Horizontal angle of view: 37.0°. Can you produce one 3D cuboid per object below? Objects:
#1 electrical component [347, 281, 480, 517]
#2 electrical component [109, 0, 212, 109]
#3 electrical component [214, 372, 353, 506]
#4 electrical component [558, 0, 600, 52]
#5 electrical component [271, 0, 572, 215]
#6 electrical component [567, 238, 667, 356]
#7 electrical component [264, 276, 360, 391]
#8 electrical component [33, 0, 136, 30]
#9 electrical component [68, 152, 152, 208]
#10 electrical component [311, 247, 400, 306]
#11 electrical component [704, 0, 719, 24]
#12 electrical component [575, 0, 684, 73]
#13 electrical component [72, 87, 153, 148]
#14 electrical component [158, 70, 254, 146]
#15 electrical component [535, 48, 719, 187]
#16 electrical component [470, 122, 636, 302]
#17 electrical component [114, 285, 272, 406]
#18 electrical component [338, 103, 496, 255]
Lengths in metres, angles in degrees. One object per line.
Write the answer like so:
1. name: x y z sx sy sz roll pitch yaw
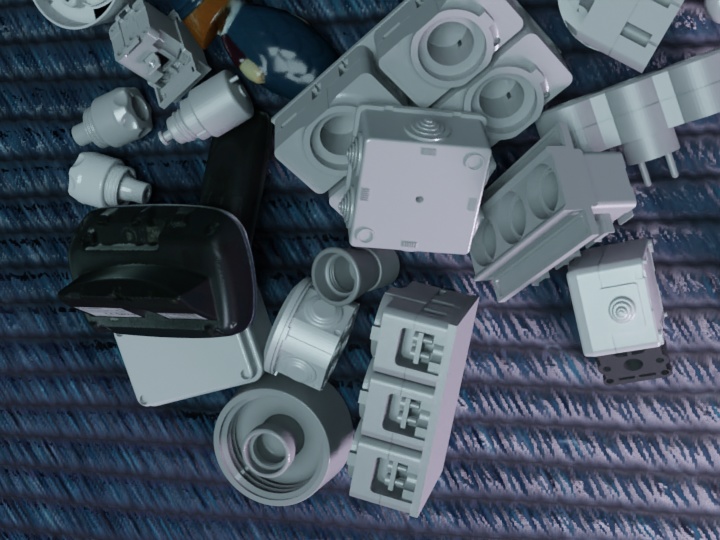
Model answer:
1. electrical component: 0.037 0.093 0.807 0.062 0.089 0.150 14 106 13
2. electrical component: -0.153 -0.167 0.812 0.042 0.064 0.081 -38 49 20
3. electrical component: -0.065 0.136 0.864 0.108 0.060 0.108 4 103 16
4. electrical component: 0.173 -0.186 0.724 0.080 0.051 0.080 4 104 16
5. electrical component: 0.041 -0.116 0.751 0.186 0.060 0.105 -38 119 21
6. electrical component: 0.175 0.020 0.746 0.061 0.096 0.061 -11 98 20
7. electrical component: -0.038 0.049 0.826 0.051 0.080 0.080 24 108 5
8. electrical component: -0.209 -0.234 0.821 0.099 0.064 0.099 4 104 16
9. electrical component: -0.200 -0.069 0.867 0.062 0.043 0.043 16 106 12
10. electrical component: 0.000 0.000 0.810 0.044 0.065 0.044 8 104 34
11. electrical component: 0.258 -0.203 0.690 0.054 0.059 0.095 16 106 13
12. electrical component: 0.174 -0.177 0.669 0.056 0.050 0.089 30 109 7
13. electrical component: -0.200 -0.117 0.856 0.062 0.043 0.043 -20 96 21
14. electrical component: -0.116 -0.117 0.804 0.078 0.040 0.040 -28 93 15
15. electrical component: 0.196 -0.095 0.737 0.138 0.052 0.073 -18 97 21
16. electrical component: 0.127 -0.037 0.732 0.121 0.063 0.078 135 127 -59
17. electrical component: -0.132 0.059 0.868 0.113 0.057 0.078 -15 98 19
18. electrical component: 0.037 -0.059 0.722 0.100 0.048 0.099 4 125 -7
